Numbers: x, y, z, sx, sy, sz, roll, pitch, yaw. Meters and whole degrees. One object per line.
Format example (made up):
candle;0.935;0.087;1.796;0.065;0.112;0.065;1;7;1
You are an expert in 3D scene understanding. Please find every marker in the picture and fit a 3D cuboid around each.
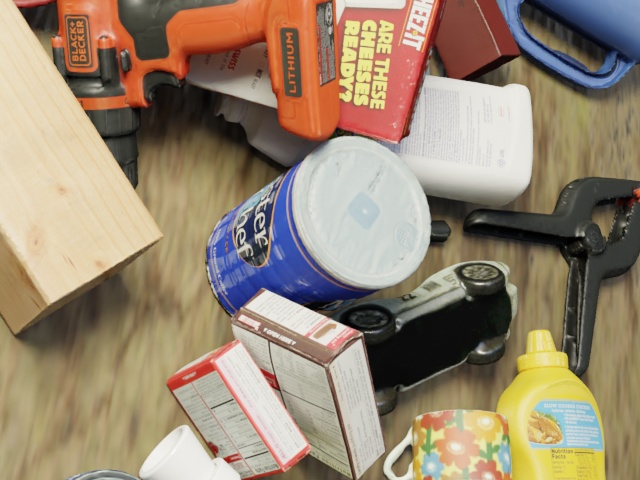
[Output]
marker;0.054;-0.008;0.851;0.120;0.020;0.020;1;73;-30

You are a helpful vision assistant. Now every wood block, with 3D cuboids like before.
wood block;-0.202;-0.057;0.672;0.090;0.091;0.206;-34;92;-35

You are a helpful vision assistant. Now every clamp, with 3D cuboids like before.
clamp;0.232;0.014;0.939;0.209;0.036;0.164;-28;89;-35

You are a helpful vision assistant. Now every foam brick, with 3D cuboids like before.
foam brick;0.130;-0.182;0.926;0.051;0.053;0.078;-16;82;-58

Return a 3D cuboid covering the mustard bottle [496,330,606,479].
mustard bottle;0.184;0.166;0.844;0.096;0.058;0.191;7;70;-29

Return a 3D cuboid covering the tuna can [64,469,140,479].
tuna can;-0.137;0.186;0.661;0.086;0.034;0.086;10;68;-28

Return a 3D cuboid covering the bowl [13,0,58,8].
bowl;-0.203;-0.241;0.728;0.162;0.055;0.162;0;102;0

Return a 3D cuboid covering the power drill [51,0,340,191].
power drill;-0.083;-0.105;0.689;0.057;0.188;0.184;-50;140;-64

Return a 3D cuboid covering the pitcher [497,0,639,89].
pitcher;0.220;-0.258;0.981;0.242;0.145;0.149;22;50;-19

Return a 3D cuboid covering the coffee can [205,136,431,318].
coffee can;-0.005;0.001;0.739;0.102;0.141;0.103;10;68;-28

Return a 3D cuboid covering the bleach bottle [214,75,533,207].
bleach bottle;0.042;-0.094;0.837;0.250;0.068;0.102;10;68;-18

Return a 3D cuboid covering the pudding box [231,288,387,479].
pudding box;-0.007;0.096;0.707;0.039;0.090;0.113;-42;136;-31

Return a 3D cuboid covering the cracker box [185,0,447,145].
cracker box;-0.022;-0.174;0.732;0.214;0.072;0.164;17;103;8

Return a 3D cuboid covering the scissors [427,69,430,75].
scissors;0.100;-0.134;0.923;0.096;0.016;0.201;21;65;-21

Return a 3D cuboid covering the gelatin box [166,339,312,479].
gelatin box;-0.054;0.116;0.710;0.030;0.073;0.089;-36;93;-36
